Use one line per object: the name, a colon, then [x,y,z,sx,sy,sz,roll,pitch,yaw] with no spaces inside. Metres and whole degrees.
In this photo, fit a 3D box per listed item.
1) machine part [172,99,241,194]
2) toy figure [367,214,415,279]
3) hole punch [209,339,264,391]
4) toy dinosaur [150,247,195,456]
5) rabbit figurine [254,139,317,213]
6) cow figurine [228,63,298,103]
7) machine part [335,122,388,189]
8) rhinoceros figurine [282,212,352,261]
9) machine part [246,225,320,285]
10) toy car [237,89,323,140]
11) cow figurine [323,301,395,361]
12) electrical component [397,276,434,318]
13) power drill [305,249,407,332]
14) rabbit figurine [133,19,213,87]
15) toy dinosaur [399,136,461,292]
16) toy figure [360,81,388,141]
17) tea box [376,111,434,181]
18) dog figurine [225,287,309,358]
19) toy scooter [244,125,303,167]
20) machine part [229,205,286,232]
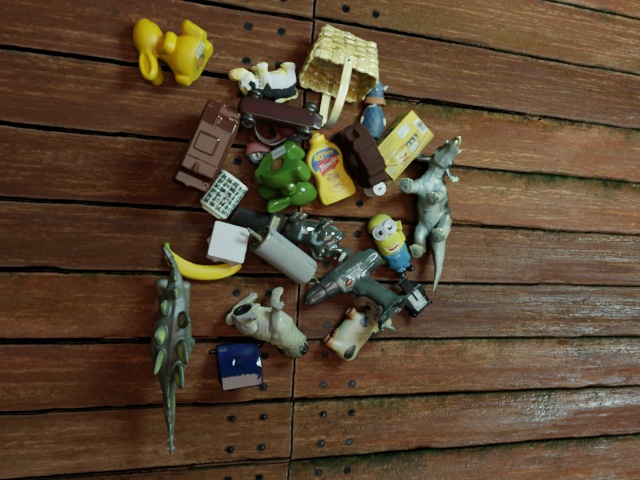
machine part: [-0.259,-0.208,1.228,0.087,0.201,0.201,24,88,-19]
toy figure: [0.188,0.015,1.446,0.082,0.089,0.180,-41,114,-23]
hole punch: [-0.203,0.317,1.356,0.142,0.092,0.115,-6,93,-12]
toy dinosaur: [-0.347,0.250,1.247,0.105,0.199,0.470,-3,99,-11]
rabbit figurine: [-0.075,-0.131,1.329,0.159,0.121,0.170,-34,139,7]
cow figurine: [-0.139,-0.383,1.321,0.167,0.068,0.098,-9,104,-14]
machine part: [0.102,-0.210,1.354,0.056,0.179,0.179,-31,103,-8]
rhinoceros figurine: [-0.003,-0.004,1.390,0.190,0.073,0.112,22,87,-17]
machine part: [-0.091,0.039,1.349,0.243,0.079,0.079,37,84,-29]
toy car: [-0.095,-0.293,1.272,0.202,0.053,0.089,11,66,-5]
cow figurine: [0.114,0.238,1.442,0.127,0.085,0.195,43,81,-10]
electrical component: [0.251,0.152,1.492,0.075,0.048,0.119,-45,105,-8]
power drill: [0.105,0.143,1.393,0.232,0.207,0.085,-42,148,-18]
rabbit figurine: [-0.356,-0.435,1.242,0.173,0.122,0.162,28,96,-3]
toy dinosaur: [0.309,-0.080,1.449,0.192,0.131,0.404,-33,126,-49]
toy figure: [0.140,-0.340,1.409,0.064,0.058,0.154,6,89,-33]
tea box: [0.208,-0.249,1.432,0.169,0.068,0.098,-46,105,-7]
dog figurine: [-0.132,0.238,1.368,0.172,0.121,0.190,-11,116,11]
toy scooter: [-0.123,-0.279,1.331,0.184,0.075,0.135,-32,102,-6]
machine part: [-0.160,-0.049,1.360,0.139,0.039,0.084,15,99,-19]
